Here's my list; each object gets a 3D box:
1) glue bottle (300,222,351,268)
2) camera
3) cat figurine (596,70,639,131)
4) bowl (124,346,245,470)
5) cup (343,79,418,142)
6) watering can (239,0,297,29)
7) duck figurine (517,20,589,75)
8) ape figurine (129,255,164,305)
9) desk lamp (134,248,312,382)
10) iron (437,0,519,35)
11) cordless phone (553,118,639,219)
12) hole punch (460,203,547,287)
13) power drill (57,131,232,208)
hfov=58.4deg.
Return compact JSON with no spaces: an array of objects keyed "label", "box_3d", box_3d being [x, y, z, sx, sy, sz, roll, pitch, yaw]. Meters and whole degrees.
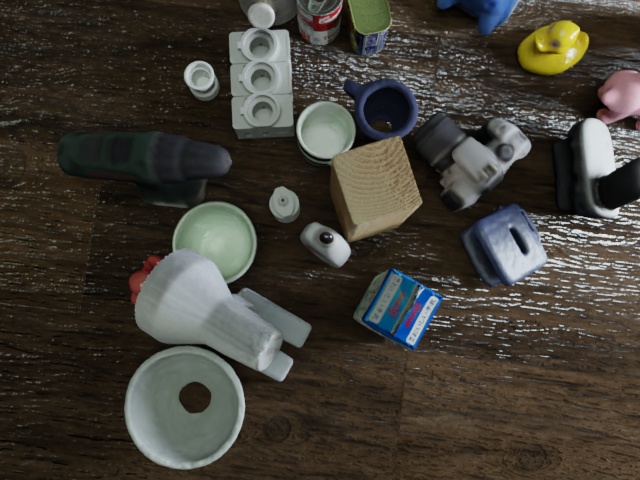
[{"label":"glue bottle","box_3d":[0.007,0.003,0.793,0.078,0.173,0.037,34,85,3]},{"label":"camera","box_3d":[0.215,-0.135,0.845,0.143,0.101,0.137,-44,86,-4]},{"label":"cat figurine","box_3d":[0.468,-0.214,0.847,0.128,0.117,0.067,7,84,0]},{"label":"bowl","box_3d":[-0.186,0.233,0.818,0.167,0.074,0.167,0,84,0]},{"label":"cup","box_3d":[0.083,-0.187,0.853,0.117,0.095,0.092,34,85,3]},{"label":"watering can","box_3d":[-0.076,-0.391,0.822,0.101,0.194,0.173,-19,85,-2]},{"label":"duck figurine","box_3d":[0.363,-0.302,0.871,0.104,0.086,0.077,-10,84,-1]},{"label":"ape figurine","box_3d":[-0.246,0.063,0.826,0.076,0.092,0.078,43,86,4]},{"label":"desk lamp","box_3d":[-0.119,0.107,0.761,0.203,0.213,0.118,28,85,3]},{"label":"iron","box_3d":[0.287,-0.449,0.857,0.118,0.141,0.258,32,85,3]},{"label":"cordless phone","box_3d":[0.408,-0.109,0.802,0.094,0.185,0.148,-7,84,-1]},{"label":"hole punch","box_3d":[0.274,0.004,0.837,0.101,0.091,0.108,-28,85,-3]},{"label":"power drill","box_3d":[-0.221,-0.098,0.784,0.229,0.208,0.076,5,84,0]}]
